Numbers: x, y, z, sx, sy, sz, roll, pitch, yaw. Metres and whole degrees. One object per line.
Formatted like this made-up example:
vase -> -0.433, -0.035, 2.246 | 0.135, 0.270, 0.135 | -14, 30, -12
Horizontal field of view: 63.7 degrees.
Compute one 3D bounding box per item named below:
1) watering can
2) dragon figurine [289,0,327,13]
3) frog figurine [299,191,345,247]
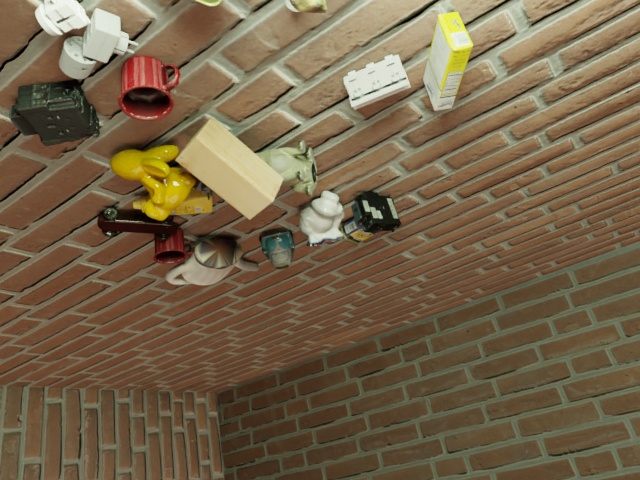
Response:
watering can -> -0.312, 0.072, 1.640 | 0.349, 0.105, 0.220 | -9, 157, -37
dragon figurine -> -0.031, -0.428, 0.568 | 0.122, 0.247, 0.403 | -9, 156, 3
frog figurine -> 0.005, -0.076, 1.505 | 0.137, 0.125, 0.156 | -3, 117, -1
